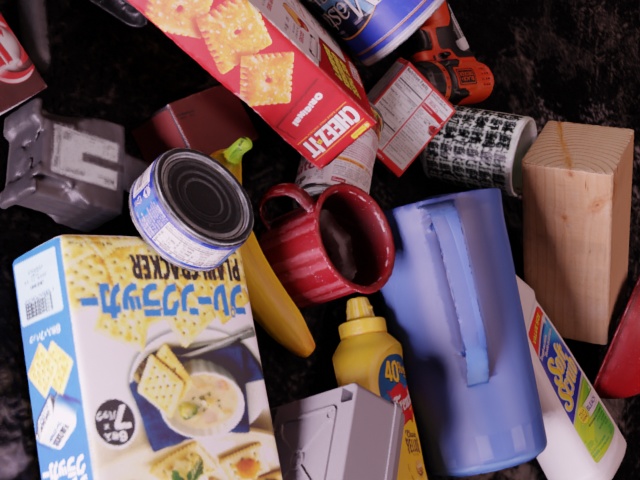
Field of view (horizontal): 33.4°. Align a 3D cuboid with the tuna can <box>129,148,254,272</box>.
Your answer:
[{"bbox_3d":[-0.089,-0.022,0.748,0.086,0.034,0.086,29,39,-27],"label":"tuna can"}]

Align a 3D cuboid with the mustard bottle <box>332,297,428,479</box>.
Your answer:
[{"bbox_3d":[0.048,0.142,0.888,0.096,0.058,0.191,23,54,-65],"label":"mustard bottle"}]

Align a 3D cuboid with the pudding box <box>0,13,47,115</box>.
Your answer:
[{"bbox_3d":[-0.249,-0.115,0.706,0.090,0.039,0.113,58,42,-11],"label":"pudding box"}]

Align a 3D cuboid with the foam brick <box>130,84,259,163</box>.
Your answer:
[{"bbox_3d":[-0.098,-0.084,0.843,0.078,0.051,0.053,-29,93,-48],"label":"foam brick"}]

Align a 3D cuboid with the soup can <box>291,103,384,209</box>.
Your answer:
[{"bbox_3d":[0.016,-0.068,0.944,0.068,0.069,0.102,35,52,-32],"label":"soup can"}]

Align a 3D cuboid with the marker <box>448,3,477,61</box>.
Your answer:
[{"bbox_3d":[0.145,-0.240,1.190,0.020,0.020,0.121,-34,99,-48],"label":"marker"}]

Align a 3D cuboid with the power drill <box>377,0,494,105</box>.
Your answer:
[{"bbox_3d":[0.098,-0.223,1.107,0.184,0.057,0.187,-13,86,-51],"label":"power drill"}]

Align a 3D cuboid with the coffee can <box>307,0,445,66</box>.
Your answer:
[{"bbox_3d":[0.031,-0.235,0.917,0.140,0.103,0.102,46,45,-13],"label":"coffee can"}]

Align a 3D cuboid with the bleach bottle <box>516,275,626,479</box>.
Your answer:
[{"bbox_3d":[0.214,0.130,1.072,0.251,0.068,0.102,59,41,-7],"label":"bleach bottle"}]

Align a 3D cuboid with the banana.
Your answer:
[{"bbox_3d":[-0.057,0.008,0.829,0.037,0.070,0.198,-35,123,-28],"label":"banana"}]

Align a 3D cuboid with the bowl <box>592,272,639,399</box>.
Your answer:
[{"bbox_3d":[0.341,0.109,1.144,0.055,0.162,0.161,23,43,16],"label":"bowl"}]

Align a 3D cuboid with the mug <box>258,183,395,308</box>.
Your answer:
[{"bbox_3d":[-0.006,0.001,0.880,0.117,0.082,0.093,46,46,-23],"label":"mug"}]

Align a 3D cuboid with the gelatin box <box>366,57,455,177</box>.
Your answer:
[{"bbox_3d":[0.075,-0.117,1.019,0.073,0.030,0.089,40,91,-28],"label":"gelatin box"}]

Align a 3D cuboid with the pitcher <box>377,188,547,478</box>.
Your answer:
[{"bbox_3d":[0.122,0.080,0.940,0.148,0.145,0.243,-7,81,-47],"label":"pitcher"}]

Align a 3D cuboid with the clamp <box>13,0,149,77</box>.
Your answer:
[{"bbox_3d":[-0.203,-0.212,0.797,0.120,0.039,0.171,-29,95,-49],"label":"clamp"}]

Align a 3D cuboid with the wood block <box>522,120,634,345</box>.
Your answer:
[{"bbox_3d":[0.263,-0.006,1.090,0.090,0.090,0.206,-50,141,-45],"label":"wood block"}]

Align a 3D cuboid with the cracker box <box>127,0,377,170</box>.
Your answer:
[{"bbox_3d":[-0.059,-0.175,0.868,0.213,0.072,0.164,41,20,-28],"label":"cracker box"}]
